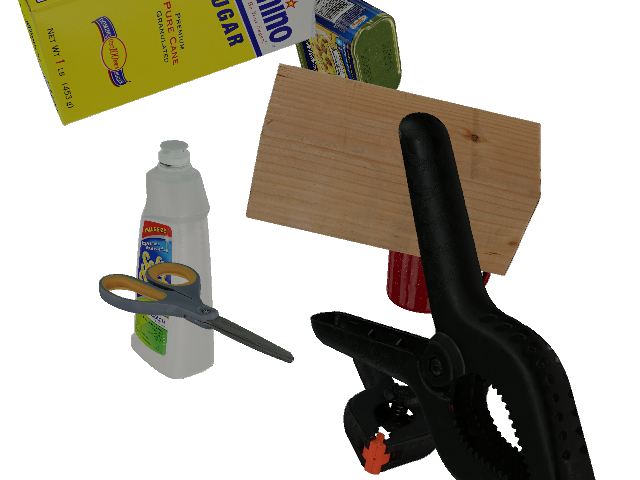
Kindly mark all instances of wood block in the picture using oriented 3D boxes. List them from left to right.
[{"bbox_3d":[0.055,-0.055,0.818,0.206,0.090,0.090,13,-44,-1],"label":"wood block"}]

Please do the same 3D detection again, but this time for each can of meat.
[{"bbox_3d":[0.025,-0.178,0.975,0.057,0.102,0.084,-40,55,-19],"label":"can of meat"}]

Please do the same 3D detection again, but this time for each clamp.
[{"bbox_3d":[0.058,0.132,0.876,0.120,0.039,0.171,13,20,24],"label":"clamp"},{"bbox_3d":[0.070,0.049,0.529,0.036,0.165,0.210,-9,43,-32],"label":"clamp"}]

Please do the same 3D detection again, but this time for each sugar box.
[{"bbox_3d":[-0.088,-0.142,0.651,0.176,0.048,0.093,-21,-35,-13],"label":"sugar box"}]

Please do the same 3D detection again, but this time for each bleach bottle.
[{"bbox_3d":[-0.155,0.015,1.112,0.067,0.251,0.103,-17,33,-35],"label":"bleach bottle"}]

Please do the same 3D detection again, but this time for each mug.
[{"bbox_3d":[0.127,0.028,1.160,0.117,0.081,0.093,7,26,9],"label":"mug"}]

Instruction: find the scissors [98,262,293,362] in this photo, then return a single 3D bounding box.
[{"bbox_3d":[-0.093,0.055,0.901,0.202,0.016,0.096,14,26,22],"label":"scissors"}]
